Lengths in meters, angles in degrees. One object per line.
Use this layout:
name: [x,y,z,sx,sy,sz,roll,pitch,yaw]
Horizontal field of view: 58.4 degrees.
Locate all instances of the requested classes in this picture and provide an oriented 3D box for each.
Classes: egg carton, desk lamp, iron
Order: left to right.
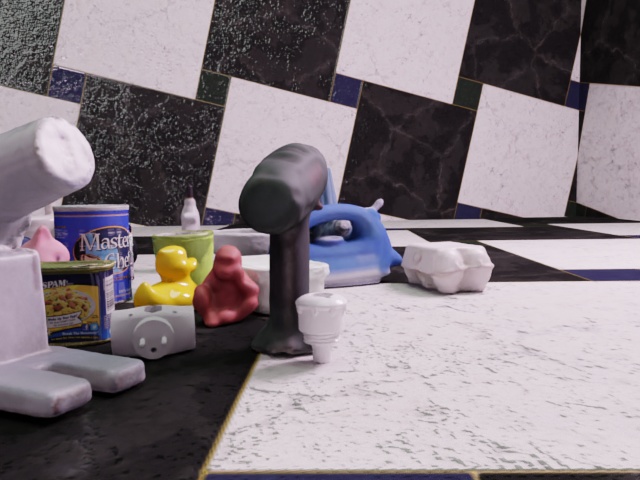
desk lamp: [-0.250,0.013,0.458,0.202,0.213,0.118,1,5,23]
iron: [0.009,0.003,0.963,0.259,0.141,0.118,-3,5,-27]
egg carton: [0.198,0.041,0.913,0.107,0.069,0.150,-2,5,-19]

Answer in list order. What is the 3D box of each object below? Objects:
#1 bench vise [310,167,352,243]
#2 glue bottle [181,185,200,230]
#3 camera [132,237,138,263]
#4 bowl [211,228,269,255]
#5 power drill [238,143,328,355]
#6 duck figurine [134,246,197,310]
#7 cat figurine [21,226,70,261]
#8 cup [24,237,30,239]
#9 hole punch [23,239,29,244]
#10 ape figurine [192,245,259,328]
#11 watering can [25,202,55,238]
bench vise: [0.029,-0.061,1.262,0.122,0.220,0.206,-4,6,-36]
glue bottle: [-0.259,-0.024,1.149,0.037,0.173,0.078,-2,5,-10]
camera: [-0.427,0.016,1.126,0.137,0.101,0.142,-5,7,-43]
bowl: [-0.165,0.016,1.246,0.167,0.075,0.167,-1,5,0]
power drill: [-0.028,0.002,0.589,0.075,0.208,0.230,0,5,7]
duck figurine: [-0.200,0.051,0.761,0.077,0.086,0.105,2,6,31]
cat figurine: [-0.360,0.042,0.710,0.067,0.118,0.128,1,5,19]
cup: [-0.518,0.038,0.918,0.117,0.095,0.091,-1,5,-2]
hole punch: [-0.439,0.045,0.839,0.109,0.091,0.100,-5,7,-44]
ape figurine: [-0.113,0.053,0.691,0.078,0.092,0.076,-1,5,0]
watering can: [-0.502,-0.022,1.036,0.173,0.194,0.101,-2,5,-10]
